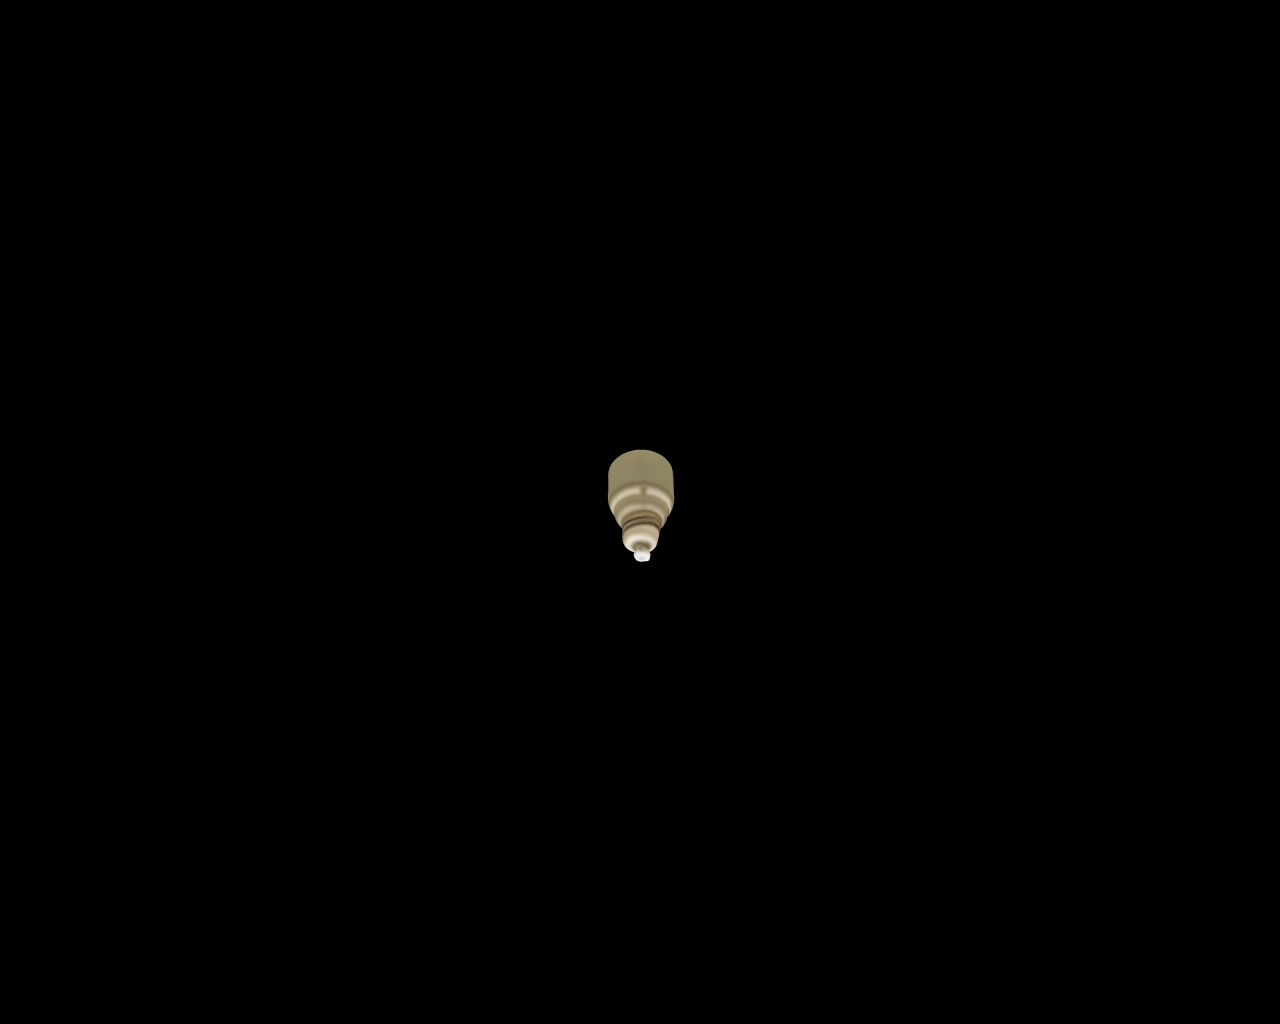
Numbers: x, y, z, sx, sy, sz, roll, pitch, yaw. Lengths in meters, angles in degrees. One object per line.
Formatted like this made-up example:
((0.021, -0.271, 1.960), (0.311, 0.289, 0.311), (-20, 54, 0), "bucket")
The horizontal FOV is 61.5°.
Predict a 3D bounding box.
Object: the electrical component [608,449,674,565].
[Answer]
((0.001, -0.003, 0.650), (0.040, 0.078, 0.040), (0, -41, 0), "electrical component")
